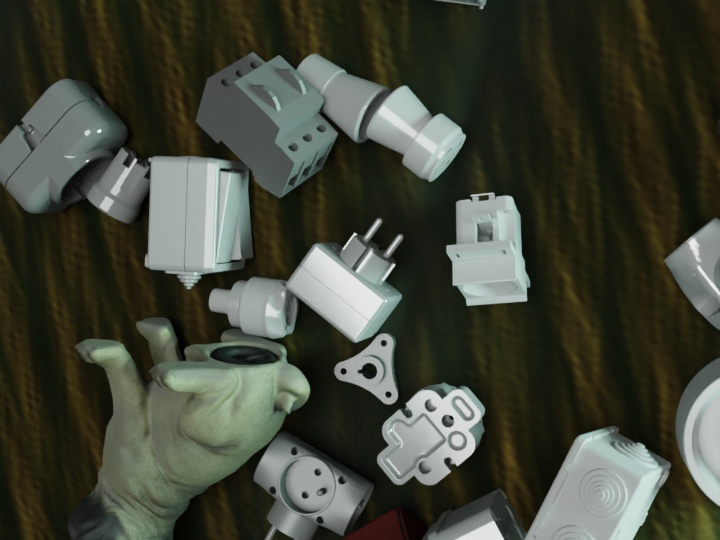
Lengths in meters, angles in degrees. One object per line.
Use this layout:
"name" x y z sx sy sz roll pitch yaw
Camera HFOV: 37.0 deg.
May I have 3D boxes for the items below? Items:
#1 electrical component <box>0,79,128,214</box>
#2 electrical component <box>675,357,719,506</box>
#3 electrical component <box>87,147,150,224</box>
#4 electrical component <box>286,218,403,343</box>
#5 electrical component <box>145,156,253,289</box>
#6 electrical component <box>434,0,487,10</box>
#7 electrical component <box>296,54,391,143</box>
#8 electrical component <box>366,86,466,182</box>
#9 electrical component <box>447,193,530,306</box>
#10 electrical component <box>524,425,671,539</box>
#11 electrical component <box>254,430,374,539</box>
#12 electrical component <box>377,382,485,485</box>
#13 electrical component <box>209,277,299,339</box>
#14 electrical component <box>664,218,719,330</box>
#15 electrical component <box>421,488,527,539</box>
"electrical component" -0.226 -0.089 0.815 0.095 0.054 0.059 -45 81 13
"electrical component" 0.256 0.107 0.682 0.108 0.060 0.108 1 93 16
"electrical component" -0.177 -0.064 0.810 0.040 0.040 0.046 35 96 12
"electrical component" 0.000 0.000 0.758 0.066 0.047 0.076 39 102 11
"electrical component" -0.114 -0.033 0.781 0.061 0.062 0.096 4 94 16
"electrical component" 0.053 -0.215 0.725 0.096 0.062 0.061 11 96 15
"electrical component" -0.016 -0.124 0.760 0.065 0.044 0.044 33 101 17
"electrical component" 0.039 -0.094 0.743 0.055 0.045 0.045 39 102 10
"electrical component" 0.087 -0.014 0.722 0.042 0.081 0.063 -4 69 16
"electrical component" 0.155 0.153 0.695 0.048 0.100 0.099 29 100 26
"electrical component" -0.042 0.169 0.777 0.077 0.044 0.079 29 91 13
"electrical component" 0.053 0.110 0.743 0.078 0.057 0.058 -43 81 14
"electrical component" -0.079 0.026 0.784 0.062 0.043 0.043 8 95 17
"electrical component" 0.239 0.005 0.674 0.043 0.079 0.077 -39 81 -9
"electrical component" 0.092 0.215 0.726 0.057 0.078 0.113 -29 85 12
